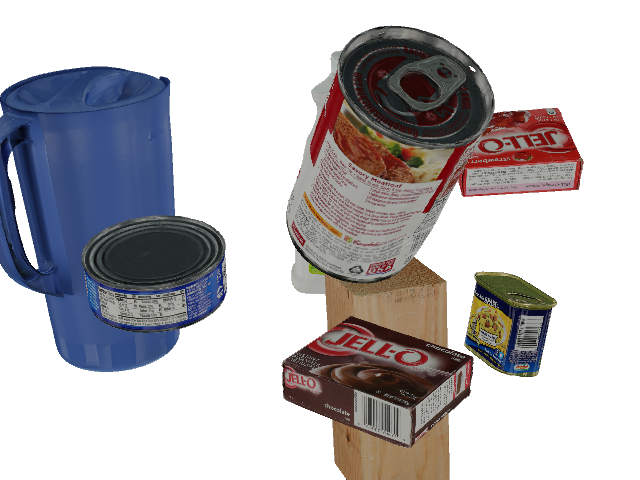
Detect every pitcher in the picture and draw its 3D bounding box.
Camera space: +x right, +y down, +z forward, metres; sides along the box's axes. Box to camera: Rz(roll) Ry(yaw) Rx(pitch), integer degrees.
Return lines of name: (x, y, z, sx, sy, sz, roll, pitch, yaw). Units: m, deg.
pitcher: (-0.188, -0.013, 0.884, 0.149, 0.243, 0.145, -6, 24, -7)

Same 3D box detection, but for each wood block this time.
wood block: (0.062, 0.128, 1.000, 0.090, 0.206, 0.091, -8, 19, -16)

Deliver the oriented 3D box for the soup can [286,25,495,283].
soup can: (0.028, -0.035, 0.478, 0.068, 0.068, 0.102, 0, -36, -18)

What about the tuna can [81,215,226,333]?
tuna can: (-0.099, 0.019, 0.644, 0.086, 0.034, 0.086, -1, 30, 0)

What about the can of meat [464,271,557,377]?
can of meat: (0.201, 0.090, 1.146, 0.057, 0.084, 0.102, 2, 17, -23)

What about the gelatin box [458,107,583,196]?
gelatin box: (0.144, -0.067, 0.798, 0.089, 0.030, 0.073, -4, 38, 0)

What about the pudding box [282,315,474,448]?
pudding box: (0.042, 0.101, 0.783, 0.114, 0.039, 0.089, 18, 30, 31)

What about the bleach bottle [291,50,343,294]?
bleach bottle: (0.018, -0.069, 1.098, 0.102, 0.251, 0.068, 0, 25, 1)
